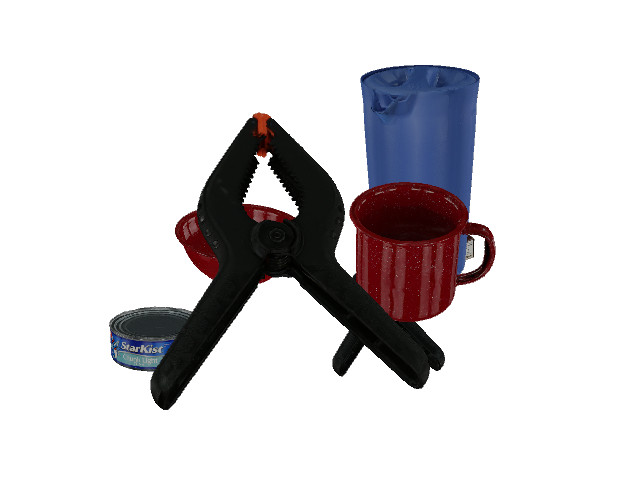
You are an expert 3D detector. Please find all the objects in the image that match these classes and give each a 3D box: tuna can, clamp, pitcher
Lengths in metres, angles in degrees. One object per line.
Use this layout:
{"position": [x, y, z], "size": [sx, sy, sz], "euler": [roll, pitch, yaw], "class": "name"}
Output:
{"position": [-0.153, 0.091, 0.994], "size": [0.086, 0.034, 0.086], "euler": [1, 16, 0], "class": "tuna can"}
{"position": [0.079, 0.085, 1.194], "size": [0.120, 0.171, 0.039], "euler": [7, -42, 0], "class": "clamp"}
{"position": [0.122, -0.080, 1.242], "size": [0.149, 0.243, 0.145], "euler": [-5, 22, -7], "class": "pitcher"}
{"position": [-0.018, 0.010, 0.672], "size": [0.164, 0.210, 0.036], "euler": [3, -33, -5], "class": "clamp"}

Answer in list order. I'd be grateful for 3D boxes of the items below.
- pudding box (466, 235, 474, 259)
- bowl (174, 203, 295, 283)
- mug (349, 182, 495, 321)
{"position": [0.161, 0.010, 1.607], "size": [0.113, 0.039, 0.090], "euler": [-20, 29, -23], "class": "pudding box"}
{"position": [-0.099, 0.011, 1.315], "size": [0.162, 0.055, 0.162], "euler": [3, 26, -2], "class": "bowl"}
{"position": [0.082, 0.011, 0.857], "size": [0.117, 0.081, 0.093], "euler": [-1, 33, 0], "class": "mug"}
